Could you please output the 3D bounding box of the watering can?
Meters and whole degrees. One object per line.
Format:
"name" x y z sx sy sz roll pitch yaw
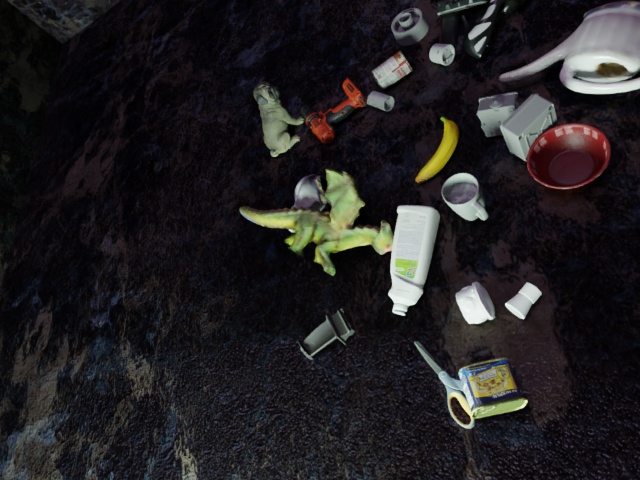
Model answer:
"watering can" 0.602 -0.430 1.166 0.350 0.227 0.102 17 -16 39

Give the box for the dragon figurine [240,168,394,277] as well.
"dragon figurine" 0.004 -0.064 1.281 0.413 0.242 0.122 33 6 15

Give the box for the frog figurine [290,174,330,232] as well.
"frog figurine" -0.037 -0.101 1.395 0.157 0.122 0.140 -32 15 29
